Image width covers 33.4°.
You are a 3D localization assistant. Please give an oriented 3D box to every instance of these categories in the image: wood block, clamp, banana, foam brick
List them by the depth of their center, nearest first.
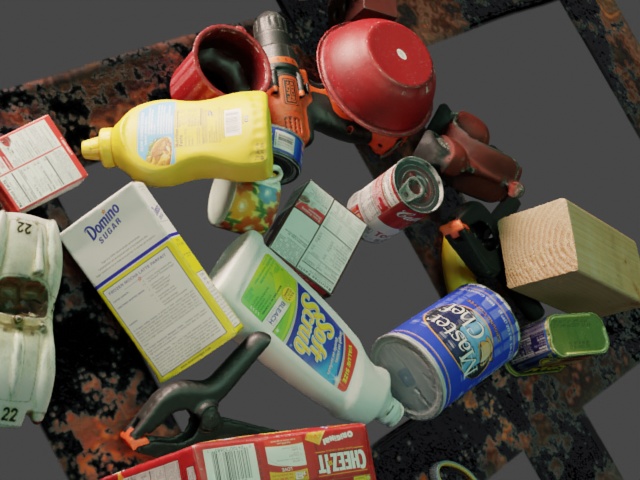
[{"bbox_3d":[-0.104,0.174,1.028,0.171,0.039,0.120,-25,100,-22],"label":"clamp"},{"bbox_3d":[0.179,0.050,1.275,0.069,0.037,0.198,8,66,-29],"label":"banana"},{"bbox_3d":[0.205,-0.003,1.279,0.209,0.036,0.164,27,50,-49],"label":"clamp"},{"bbox_3d":[0.309,0.028,1.291,0.205,0.091,0.090,21,57,-49],"label":"wood block"},{"bbox_3d":[0.052,-0.283,1.313,0.051,0.078,0.053,11,64,-31],"label":"foam brick"}]

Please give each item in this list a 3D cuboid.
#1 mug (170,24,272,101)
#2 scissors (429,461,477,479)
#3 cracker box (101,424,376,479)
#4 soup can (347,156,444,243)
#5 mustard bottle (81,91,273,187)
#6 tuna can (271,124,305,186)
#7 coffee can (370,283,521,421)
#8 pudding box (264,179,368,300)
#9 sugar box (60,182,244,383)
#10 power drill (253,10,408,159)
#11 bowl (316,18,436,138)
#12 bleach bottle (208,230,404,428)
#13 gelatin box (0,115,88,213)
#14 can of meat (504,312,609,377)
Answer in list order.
[{"bbox_3d":[-0.109,-0.183,1.163,0.093,0.082,0.117,27,58,-20],"label":"mug"},{"bbox_3d":[0.190,0.324,1.176,0.201,0.016,0.096,43,54,-10],"label":"scissors"},{"bbox_3d":[-0.077,0.217,0.926,0.163,0.214,0.072,-1,72,-33],"label":"cracker box"},{"bbox_3d":[0.083,-0.044,1.213,0.068,0.102,0.068,13,63,-28],"label":"soup can"},{"bbox_3d":[-0.145,-0.099,1.080,0.191,0.058,0.096,-5,60,1],"label":"mustard bottle"},{"bbox_3d":[-0.061,-0.091,1.152,0.086,0.086,0.033,18,63,-26],"label":"tuna can"},{"bbox_3d":[0.139,0.122,1.176,0.140,0.103,0.103,-28,86,-38],"label":"coffee can"},{"bbox_3d":[-0.008,0.001,1.176,0.090,0.039,0.113,39,56,-13],"label":"pudding box"},{"bbox_3d":[-0.162,0.040,1.027,0.176,0.093,0.048,56,8,2],"label":"sugar box"},{"bbox_3d":[0.008,-0.175,1.254,0.187,0.057,0.184,5,67,-29],"label":"power drill"},{"bbox_3d":[0.079,-0.201,1.238,0.161,0.055,0.162,16,56,-25],"label":"bowl"},{"bbox_3d":[-0.008,0.106,1.116,0.250,0.068,0.102,40,57,-15],"label":"bleach bottle"},{"bbox_3d":[-0.283,-0.070,1.036,0.089,0.030,0.073,-35,92,-38],"label":"gelatin box"},{"bbox_3d":[0.282,0.124,1.280,0.101,0.084,0.057,-1,70,-34],"label":"can of meat"}]
